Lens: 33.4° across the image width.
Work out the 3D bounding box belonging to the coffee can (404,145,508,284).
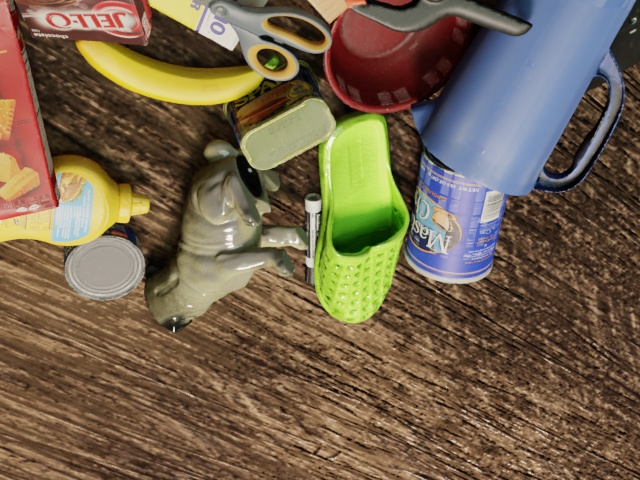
[{"bbox_3d":[0.154,-0.037,1.190,0.102,0.103,0.140,-4,125,-15],"label":"coffee can"}]

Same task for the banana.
[{"bbox_3d":[-0.142,-0.166,1.048,0.197,0.037,0.070,2,127,-17],"label":"banana"}]

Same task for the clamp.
[{"bbox_3d":[0.109,-0.221,0.956,0.171,0.039,0.120,-18,104,7],"label":"clamp"}]

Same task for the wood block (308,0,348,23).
[{"bbox_3d":[0.050,-0.310,0.971,0.206,0.091,0.090,-40,126,12],"label":"wood block"}]

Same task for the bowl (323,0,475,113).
[{"bbox_3d":[0.070,-0.208,1.064,0.162,0.055,0.162,-14,134,-15],"label":"bowl"}]

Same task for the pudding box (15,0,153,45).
[{"bbox_3d":[-0.212,-0.216,0.948,0.113,0.039,0.090,7,154,7],"label":"pudding box"}]

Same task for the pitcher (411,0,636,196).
[{"bbox_3d":[0.216,-0.169,1.042,0.148,0.145,0.243,5,124,-40],"label":"pitcher"}]

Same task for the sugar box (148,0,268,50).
[{"bbox_3d":[-0.130,-0.256,0.982,0.176,0.048,0.093,25,116,-28],"label":"sugar box"}]

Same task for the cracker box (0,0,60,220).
[{"bbox_3d":[-0.339,-0.117,0.966,0.164,0.072,0.214,-12,109,-9],"label":"cracker box"}]

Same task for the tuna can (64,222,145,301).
[{"bbox_3d":[-0.234,0.022,1.156,0.086,0.034,0.086,-8,126,-11],"label":"tuna can"}]

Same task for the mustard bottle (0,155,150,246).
[{"bbox_3d":[-0.270,-0.041,1.085,0.191,0.058,0.096,2,118,-18],"label":"mustard bottle"}]

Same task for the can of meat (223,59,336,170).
[{"bbox_3d":[-0.041,-0.125,1.079,0.102,0.084,0.057,-28,127,4],"label":"can of meat"}]

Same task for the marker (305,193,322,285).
[{"bbox_3d":[-0.008,0.002,1.220,0.020,0.020,0.121,-8,126,-12],"label":"marker"}]

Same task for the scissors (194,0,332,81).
[{"bbox_3d":[-0.089,-0.201,0.994,0.201,0.016,0.096,14,140,-11],"label":"scissors"}]
